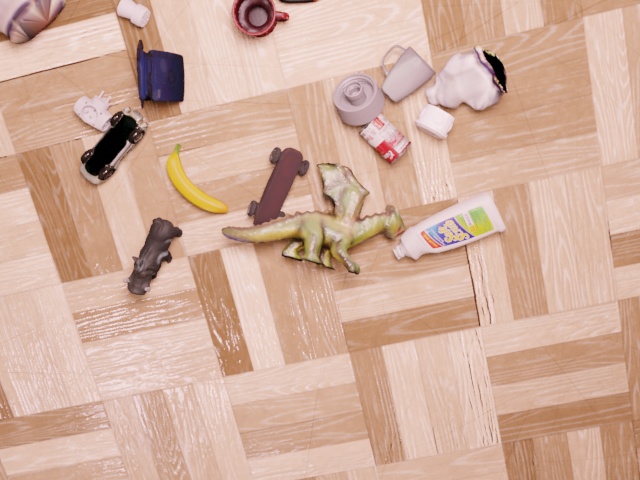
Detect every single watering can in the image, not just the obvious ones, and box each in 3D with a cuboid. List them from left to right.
[{"bbox_3d":[-0.705,-0.516,1.108,0.346,0.105,0.223,-42,98,8],"label":"watering can"}]

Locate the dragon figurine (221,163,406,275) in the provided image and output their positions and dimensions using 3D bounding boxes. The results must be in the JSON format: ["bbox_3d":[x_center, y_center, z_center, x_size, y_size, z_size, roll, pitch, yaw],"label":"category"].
[{"bbox_3d":[0.004,-0.060,1.184,0.409,0.122,0.243,18,87,-8],"label":"dragon figurine"}]

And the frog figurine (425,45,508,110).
[{"bbox_3d":[0.318,-0.338,1.124,0.136,0.125,0.157,46,137,-17],"label":"frog figurine"}]
